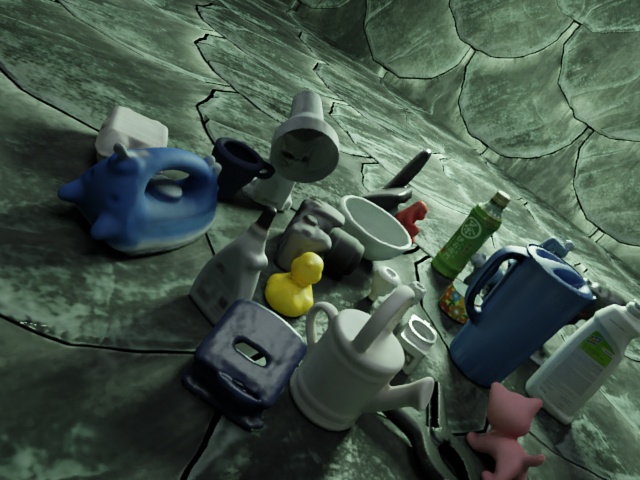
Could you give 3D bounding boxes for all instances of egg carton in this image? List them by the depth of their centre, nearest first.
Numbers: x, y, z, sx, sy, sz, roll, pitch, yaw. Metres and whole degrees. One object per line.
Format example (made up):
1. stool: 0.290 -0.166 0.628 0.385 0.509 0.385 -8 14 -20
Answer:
1. egg carton: -0.298 -0.152 0.911 0.107 0.069 0.150 22 28 -25

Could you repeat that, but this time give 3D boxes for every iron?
1. iron: -0.211 -0.072 0.791 0.118 0.141 0.259 44 26 20

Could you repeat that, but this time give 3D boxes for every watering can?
1. watering can: 0.058 0.136 0.689 0.173 0.194 0.101 34 25 -2

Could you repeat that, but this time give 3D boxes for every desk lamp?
1. desk lamp: -0.056 -0.161 1.052 0.118 0.213 0.203 23 27 -24

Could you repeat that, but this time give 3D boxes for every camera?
1. camera: 0.009 0.003 0.974 0.137 0.100 0.143 31 25 -8

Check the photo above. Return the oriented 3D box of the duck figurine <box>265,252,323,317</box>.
1. duck figurine: -0.030 0.058 0.847 0.077 0.086 0.105 36 25 4

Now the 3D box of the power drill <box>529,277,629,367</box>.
1. power drill: 0.501 0.163 1.166 0.229 0.208 0.076 38 25 7

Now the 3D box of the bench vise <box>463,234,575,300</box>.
1. bench vise: 0.434 0.070 1.236 0.208 0.219 0.121 16 30 -34

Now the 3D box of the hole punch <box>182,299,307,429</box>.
1. hole punch: -0.080 0.136 0.641 0.108 0.091 0.101 35 25 1

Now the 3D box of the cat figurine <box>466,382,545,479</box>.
1. cat figurine: 0.268 0.269 0.799 0.067 0.117 0.127 22 28 -25

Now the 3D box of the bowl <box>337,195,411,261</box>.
1. bowl: 0.093 -0.011 1.133 0.168 0.074 0.167 28 26 -14

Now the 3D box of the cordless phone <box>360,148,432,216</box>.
1. cordless phone: 0.185 -0.141 1.347 0.094 0.185 0.148 38 25 8

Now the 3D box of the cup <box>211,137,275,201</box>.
1. cup: -0.146 -0.113 0.999 0.118 0.095 0.091 19 29 -30

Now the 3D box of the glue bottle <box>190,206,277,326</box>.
1. glue bottle: -0.099 0.028 0.713 0.078 0.173 0.037 46 27 23

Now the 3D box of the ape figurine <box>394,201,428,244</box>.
1. ape figurine: 0.216 -0.050 1.335 0.076 0.092 0.078 38 25 7
